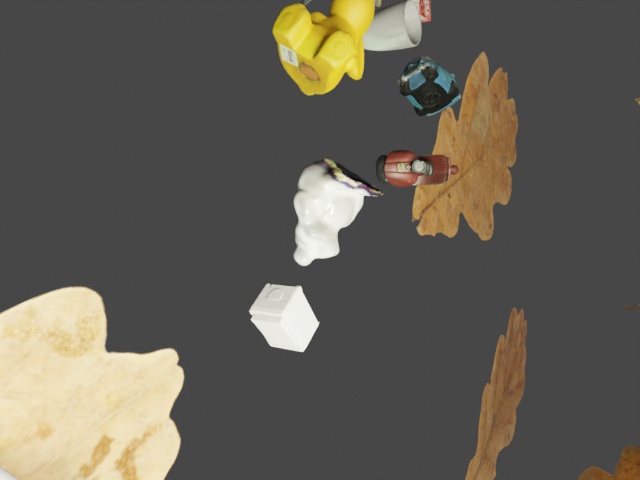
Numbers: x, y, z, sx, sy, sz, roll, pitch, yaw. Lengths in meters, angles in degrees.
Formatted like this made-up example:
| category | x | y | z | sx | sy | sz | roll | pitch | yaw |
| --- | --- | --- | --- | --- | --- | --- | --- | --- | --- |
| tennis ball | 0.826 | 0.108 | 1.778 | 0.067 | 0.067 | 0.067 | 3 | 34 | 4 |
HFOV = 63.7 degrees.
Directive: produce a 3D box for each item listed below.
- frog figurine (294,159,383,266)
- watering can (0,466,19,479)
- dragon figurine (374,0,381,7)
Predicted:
| category | x | y | z | sx | sy | sz | roll | pitch | yaw |
| --- | --- | --- | --- | --- | --- | --- | --- | --- | --- |
| frog figurine | 0.002 | -0.041 | 0.806 | 0.158 | 0.124 | 0.137 | -55 | 161 | 15 |
| watering can | -0.284 | 0.158 | 0.322 | 0.348 | 0.104 | 0.224 | 0 | 90 | -57 |
| dragon figurine | 0.046 | -0.602 | 0.797 | 0.402 | 0.122 | 0.247 | 54 | 53 | -43 |
